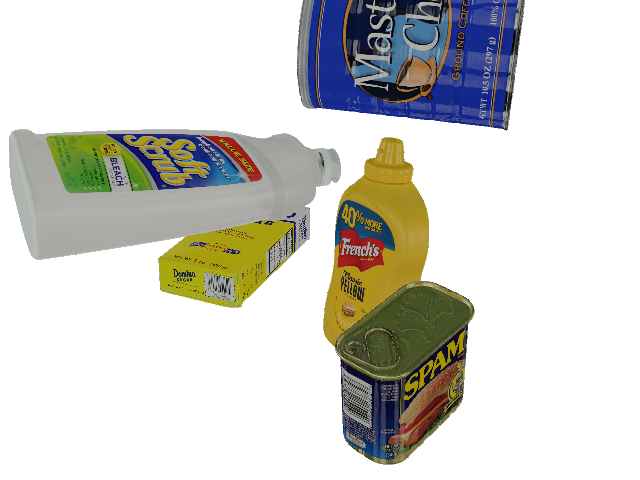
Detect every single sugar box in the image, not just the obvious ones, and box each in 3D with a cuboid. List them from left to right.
[{"bbox_3d":[-0.087,0.007,1.132,0.093,0.048,0.176,12,31,20],"label":"sugar box"}]

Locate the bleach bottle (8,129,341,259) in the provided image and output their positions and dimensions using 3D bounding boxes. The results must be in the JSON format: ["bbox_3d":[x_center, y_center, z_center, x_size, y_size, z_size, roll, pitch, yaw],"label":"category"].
[{"bbox_3d":[-0.107,-0.050,0.833,0.250,0.103,0.068,-9,-41,-22],"label":"bleach bottle"}]

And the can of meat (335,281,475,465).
[{"bbox_3d":[0.058,0.091,0.728,0.058,0.084,0.101,25,43,33],"label":"can of meat"}]

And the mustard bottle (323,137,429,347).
[{"bbox_3d":[0.050,0.007,0.917,0.058,0.192,0.096,-6,21,-35],"label":"mustard bottle"}]

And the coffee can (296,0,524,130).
[{"bbox_3d":[0.063,-0.133,0.723,0.140,0.103,0.102,8,1,10],"label":"coffee can"}]
